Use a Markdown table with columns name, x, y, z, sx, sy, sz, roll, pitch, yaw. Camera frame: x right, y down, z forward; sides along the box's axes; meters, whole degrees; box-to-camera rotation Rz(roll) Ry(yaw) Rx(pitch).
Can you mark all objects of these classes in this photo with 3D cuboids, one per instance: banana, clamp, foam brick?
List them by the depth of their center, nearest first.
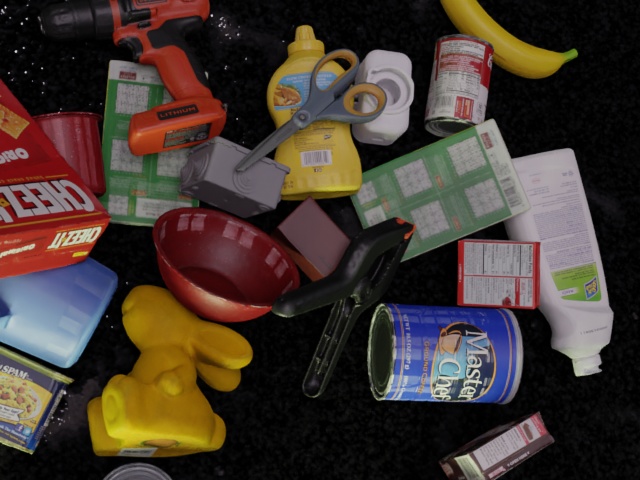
| name | x | y | z | sx | sy | sz | roll | pitch | yaw |
| --- | --- | --- | --- | --- | --- | --- | --- | --- | --- |
| clamp | 0.028 | 0.048 | 1.109 | 0.036 | 0.164 | 0.209 | 27 | 69 | 30 |
| foam brick | -0.008 | 0.001 | 1.150 | 0.053 | 0.051 | 0.078 | -42 | 91 | -15 |
| banana | 0.206 | -0.244 | 1.250 | 0.197 | 0.037 | 0.069 | 33 | 58 | -6 |

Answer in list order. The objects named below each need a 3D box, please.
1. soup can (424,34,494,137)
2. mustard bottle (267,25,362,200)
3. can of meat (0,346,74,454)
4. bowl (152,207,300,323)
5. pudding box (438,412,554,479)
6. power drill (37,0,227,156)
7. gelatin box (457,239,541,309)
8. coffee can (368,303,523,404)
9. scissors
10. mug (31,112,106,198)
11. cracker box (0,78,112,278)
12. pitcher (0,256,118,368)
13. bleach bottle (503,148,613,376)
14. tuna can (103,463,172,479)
| name | x | y | z | sx | sy | sz | roll | pitch | yaw |
| --- | --- | --- | --- | --- | --- | --- | --- | --- | --- |
| soup can | 0.157 | -0.172 | 1.208 | 0.068 | 0.069 | 0.102 | 11 | 78 | -10 |
| mustard bottle | -0.009 | -0.142 | 1.171 | 0.096 | 0.058 | 0.191 | -5 | 81 | 0 |
| can of meat | -0.309 | 0.154 | 1.056 | 0.102 | 0.057 | 0.084 | 26 | 78 | -6 |
| bowl | -0.104 | 0.035 | 1.095 | 0.162 | 0.162 | 0.055 | 25 | 118 | -7 |
| pudding box | 0.183 | 0.222 | 1.120 | 0.090 | 0.114 | 0.039 | -28 | 83 | -16 |
| power drill | -0.187 | -0.184 | 1.121 | 0.184 | 0.057 | 0.188 | -14 | 71 | -17 |
| gelatin box | 0.196 | 0.037 | 1.171 | 0.089 | 0.030 | 0.073 | 1 | 94 | 21 |
| coffee can | 0.131 | 0.121 | 1.132 | 0.140 | 0.103 | 0.103 | 3 | 79 | -11 |
| scissors | 0.000 | -0.120 | 1.108 | 0.096 | 0.016 | 0.201 | 32 | 61 | -1 |
| mug | -0.275 | -0.079 | 1.095 | 0.117 | 0.093 | 0.081 | -9 | 86 | 17 |
| cracker box | -0.319 | -0.066 | 0.978 | 0.214 | 0.072 | 0.163 | 48 | 30 | 18 |
| pitcher | -0.327 | 0.032 | 1.032 | 0.242 | 0.145 | 0.149 | 29 | 73 | -9 |
| bleach bottle | 0.265 | 0.029 | 1.199 | 0.102 | 0.068 | 0.251 | -12 | 85 | -12 |
| tuna can | -0.185 | 0.267 | 1.073 | 0.086 | 0.034 | 0.086 | 2 | 80 | -12 |
